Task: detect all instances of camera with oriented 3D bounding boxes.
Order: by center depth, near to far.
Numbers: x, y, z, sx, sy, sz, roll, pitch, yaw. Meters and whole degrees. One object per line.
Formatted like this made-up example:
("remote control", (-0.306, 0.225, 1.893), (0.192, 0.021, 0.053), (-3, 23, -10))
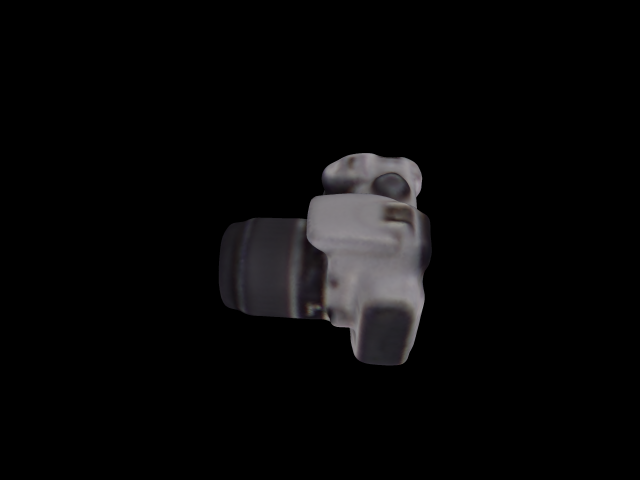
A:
("camera", (0.004, 0.001, 0.400), (0.136, 0.101, 0.143), (2, 50, 2))
